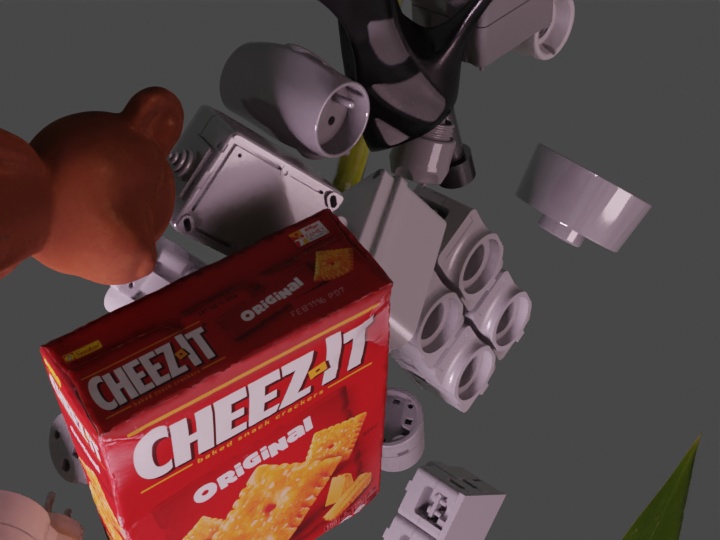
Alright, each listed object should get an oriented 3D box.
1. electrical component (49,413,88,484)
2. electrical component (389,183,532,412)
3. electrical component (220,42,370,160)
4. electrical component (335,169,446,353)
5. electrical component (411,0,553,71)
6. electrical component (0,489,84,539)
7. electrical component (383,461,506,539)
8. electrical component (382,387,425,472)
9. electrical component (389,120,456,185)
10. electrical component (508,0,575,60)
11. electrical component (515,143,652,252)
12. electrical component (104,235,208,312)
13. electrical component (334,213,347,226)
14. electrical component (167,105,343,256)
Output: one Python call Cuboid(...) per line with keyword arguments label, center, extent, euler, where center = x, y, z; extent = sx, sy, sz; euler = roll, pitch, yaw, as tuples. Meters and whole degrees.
Cuboid(label="electrical component", center=(-0.146, 0.099, 0.627), extent=(0.055, 0.045, 0.045), euler=(-4, 117, -52))
Cuboid(label="electrical component", center=(0.070, 0.030, 0.853), extent=(0.105, 0.060, 0.186), euler=(-54, 146, -11))
Cuboid(label="electrical component", center=(-0.030, -0.089, 0.616), extent=(0.044, 0.077, 0.079), euler=(-57, 147, -8))
Cuboid(label="electrical component", center=(0.000, 0.000, 0.680), extent=(0.057, 0.078, 0.113), euler=(40, 45, -22))
Cuboid(label="electrical component", center=(0.086, -0.186, 0.715), extent=(0.096, 0.062, 0.061), euler=(-37, 140, -32))
Cuboid(label="electrical component", center=(-0.181, 0.164, 0.618), extent=(0.073, 0.052, 0.138), euler=(-86, 157, -45))
Cuboid(label="electrical component", center=(0.062, 0.261, 1.011), extent=(0.089, 0.062, 0.150), euler=(17, 100, -56))
Cuboid(label="electrical component", center=(0.026, 0.131, 0.875), extent=(0.055, 0.055, 0.047), euler=(-44, 147, -24))
Cuboid(label="electrical component", center=(0.046, -0.093, 0.747), extent=(0.043, 0.043, 0.062), euler=(-9, 120, -50))
Cuboid(label="electrical component", center=(0.122, -0.183, 0.779), extent=(0.055, 0.047, 0.055), euler=(-33, 137, -36))
Cuboid(label="electrical component", center=(0.182, -0.055, 0.904), extent=(0.108, 0.108, 0.060), euler=(14, 108, -56))
Cuboid(label="electrical component", center=(-0.103, 0.018, 0.615), extent=(0.058, 0.057, 0.078), euler=(-58, 147, -6))
Cuboid(label="electrical component", center=(-0.036, -0.035, 0.661), extent=(0.048, 0.062, 0.048), euler=(-29, 133, -38))
Cuboid(label="electrical component", center=(-0.070, -0.046, 0.597), extent=(0.096, 0.061, 0.061), euler=(28, 100, -37))
